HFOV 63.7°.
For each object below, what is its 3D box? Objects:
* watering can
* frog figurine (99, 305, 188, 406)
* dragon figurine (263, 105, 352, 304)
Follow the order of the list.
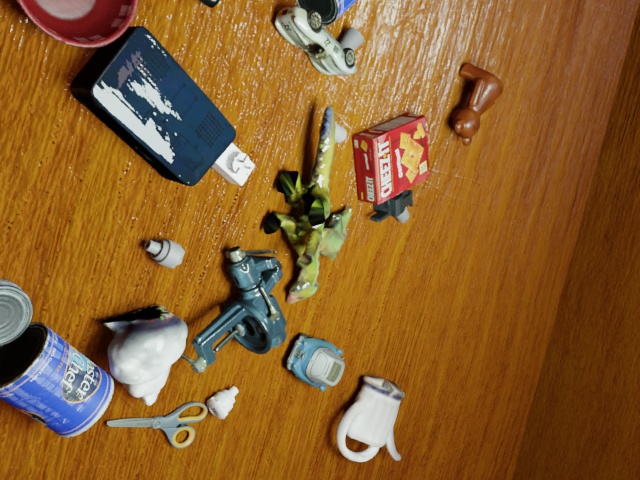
[{"bbox_3d":[0.161,0.495,1.407,0.343,0.104,0.226,34,76,-46],"label":"watering can"},{"bbox_3d":[-0.274,0.195,0.826,0.138,0.122,0.158,-26,113,-71],"label":"frog figurine"},{"bbox_3d":[0.003,-0.055,1.099,0.241,0.123,0.411,26,83,-66],"label":"dragon figurine"}]
